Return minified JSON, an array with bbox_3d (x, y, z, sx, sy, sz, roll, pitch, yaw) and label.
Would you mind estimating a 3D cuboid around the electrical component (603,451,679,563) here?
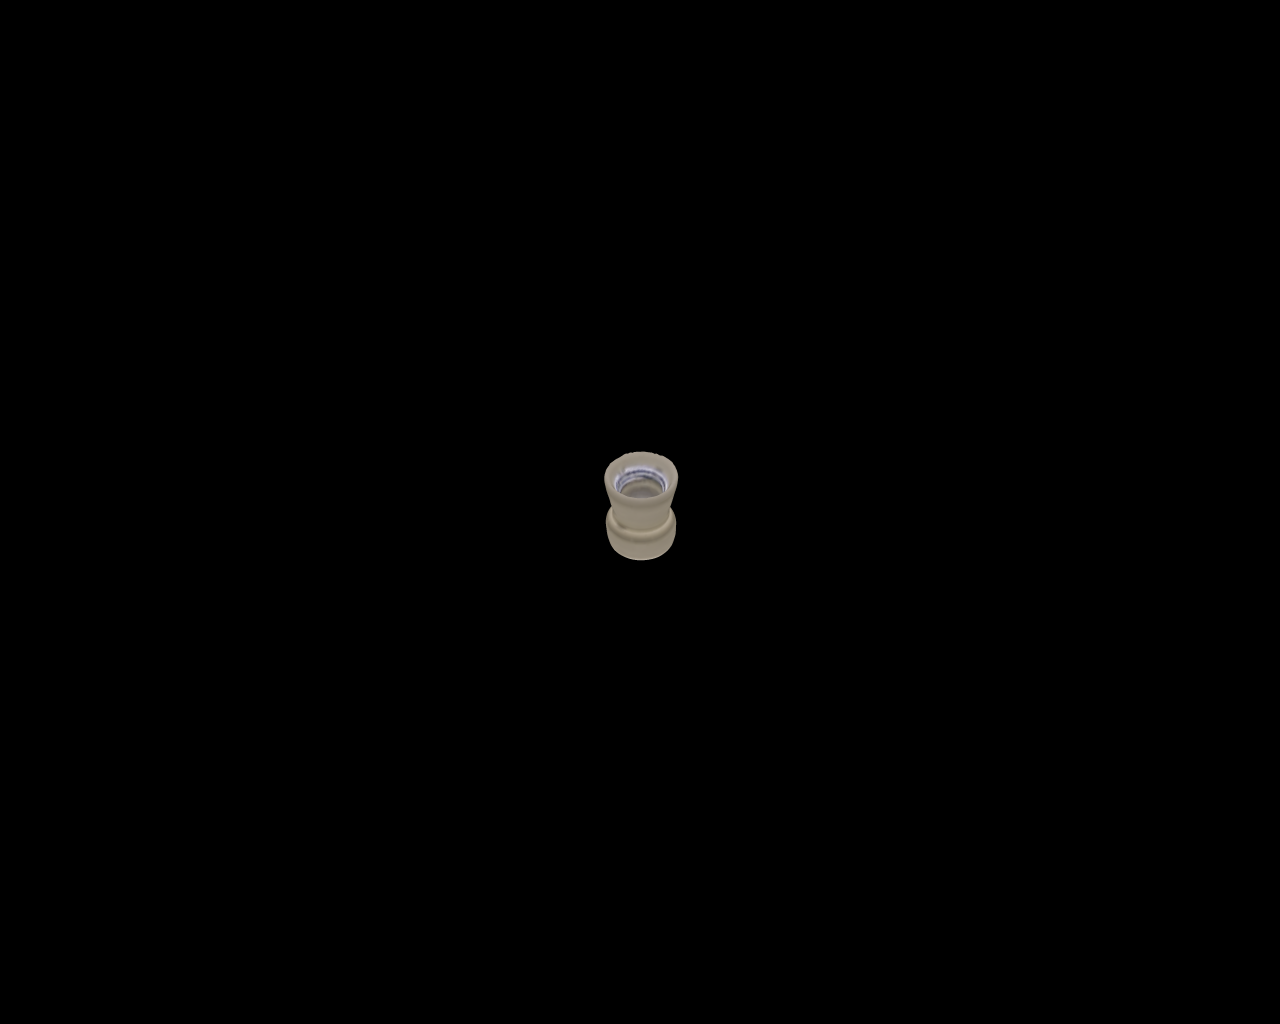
[{"bbox_3d":[0.001,-0.003,0.650,0.045,0.055,0.045,0,44,0],"label":"electrical component"}]
